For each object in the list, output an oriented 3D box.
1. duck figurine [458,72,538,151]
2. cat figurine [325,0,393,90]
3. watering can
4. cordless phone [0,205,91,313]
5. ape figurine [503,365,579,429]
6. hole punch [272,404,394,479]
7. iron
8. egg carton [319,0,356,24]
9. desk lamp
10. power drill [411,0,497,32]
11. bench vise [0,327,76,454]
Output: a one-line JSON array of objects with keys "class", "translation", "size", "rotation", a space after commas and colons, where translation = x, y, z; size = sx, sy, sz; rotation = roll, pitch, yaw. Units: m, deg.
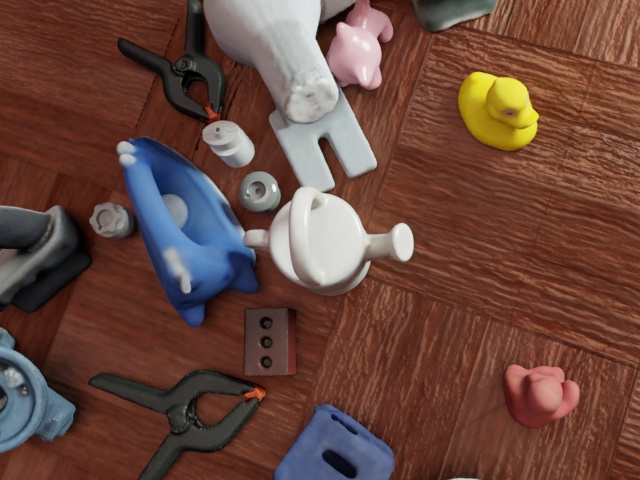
[{"class": "duck figurine", "translation": [0.205, -0.156, 0.649], "size": [0.077, 0.104, 0.086], "rotation": [-42, -12, 1]}, {"class": "cat figurine", "translation": [0.043, -0.231, 0.668], "size": [0.067, 0.128, 0.118], "rotation": [9, -7, 10]}, {"class": "watering can", "translation": [0.006, 0.000, 0.599], "size": [0.172, 0.101, 0.194], "rotation": [-20, -11, 5]}, {"class": "cordless phone", "translation": [-0.370, 0.016, 0.656], "size": [0.147, 0.094, 0.185], "rotation": [-44, -12, 0]}, {"class": "ape figurine", "translation": [0.228, 0.160, 0.593], "size": [0.077, 0.076, 0.092], "rotation": [34, -2, 12]}, {"class": "hole punch", "translation": [0.016, 0.242, 0.612], "size": [0.108, 0.101, 0.091], "rotation": [32, -3, 12]}, {"class": "iron", "translation": [-0.178, -0.033, 0.658], "size": [0.118, 0.258, 0.141], "rotation": [-31, -12, 3]}, {"class": "egg carton", "translation": [0.023, -0.341, 0.713], "size": [0.150, 0.107, 0.069], "rotation": [-35, -12, 2]}, {"class": "desk lamp", "translation": [-0.024, -0.175, 0.620], "size": [0.118, 0.203, 0.214], "rotation": [-27, -12, 4]}, {"class": "power drill", "translation": [0.147, -0.318, 0.620], "size": [0.229, 0.075, 0.208], "rotation": [-19, -11, 5]}, {"class": "bench vise", "translation": [-0.402, 0.163, 0.620], "size": [0.207, 0.121, 0.220], "rotation": [18, -6, 11]}]
